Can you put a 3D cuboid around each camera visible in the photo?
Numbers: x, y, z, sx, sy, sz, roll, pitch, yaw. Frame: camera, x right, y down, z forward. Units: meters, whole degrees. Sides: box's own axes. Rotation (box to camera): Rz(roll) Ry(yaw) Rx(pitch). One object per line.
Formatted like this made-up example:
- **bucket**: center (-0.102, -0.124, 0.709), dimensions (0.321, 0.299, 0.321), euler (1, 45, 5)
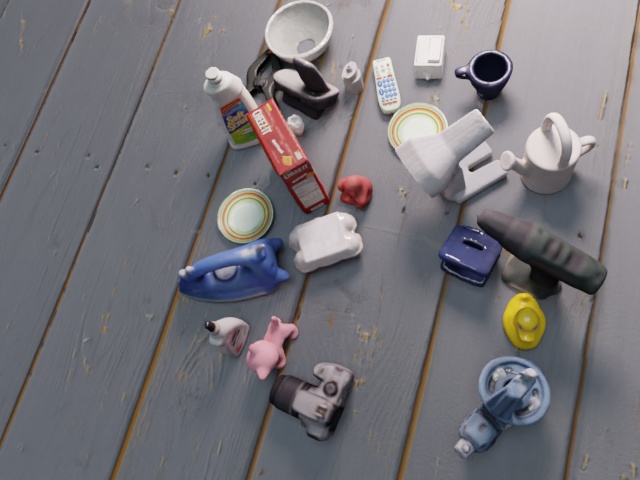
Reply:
- **camera**: center (-0.022, 0.294, 1.096), dimensions (0.136, 0.101, 0.143), euler (19, 77, 18)

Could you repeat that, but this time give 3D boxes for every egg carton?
- **egg carton**: center (0.011, 0.004, 1.202), dimensions (0.150, 0.069, 0.107), euler (-20, 68, 6)

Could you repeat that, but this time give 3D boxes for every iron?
- **iron**: center (-0.202, 0.062, 1.194), dimensions (0.258, 0.142, 0.118), euler (-16, 69, 7)

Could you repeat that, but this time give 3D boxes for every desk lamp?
- **desk lamp**: center (0.259, -0.158, 1.122), dimensions (0.203, 0.214, 0.117), euler (-31, 68, 2)

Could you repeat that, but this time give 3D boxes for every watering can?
- **watering can**: center (0.437, -0.165, 1.093), dimensions (0.173, 0.194, 0.100), euler (-36, 68, -1)

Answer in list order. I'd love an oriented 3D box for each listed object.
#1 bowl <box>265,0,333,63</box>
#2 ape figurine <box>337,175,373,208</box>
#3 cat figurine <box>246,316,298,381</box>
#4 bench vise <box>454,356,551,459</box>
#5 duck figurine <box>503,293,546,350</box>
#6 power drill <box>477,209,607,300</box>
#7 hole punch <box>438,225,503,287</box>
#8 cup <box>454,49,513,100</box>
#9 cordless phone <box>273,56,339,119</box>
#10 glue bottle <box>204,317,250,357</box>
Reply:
- **bowl**: center (-0.044, -0.486, 1.377), dimensions (0.167, 0.075, 0.167), euler (-4, 71, 12)
- **ape figurine**: center (0.073, -0.109, 1.214), dimensions (0.076, 0.092, 0.077), euler (-28, 68, 3)
- **cat figurine**: center (-0.103, 0.212, 1.133), dimensions (0.067, 0.118, 0.128), euler (15, 76, 18)
- **bench vise**: center (0.313, 0.285, 0.957), dimensions (0.121, 0.220, 0.207), euler (22, 78, 19)
- **duck figurine**: center (0.381, 0.146, 1.060), dimensions (0.077, 0.086, 0.104), euler (0, 72, 13)
- **power drill**: center (0.385, 0.035, 1.030), dimensions (0.229, 0.209, 0.076), euler (27, 80, 20)
- **hole punch**: center (0.292, 0.023, 1.119), dimensions (0.108, 0.091, 0.101), euler (24, 79, 19)
- **cup**: center (0.348, -0.343, 1.227), dimensions (0.117, 0.095, 0.092), euler (0, 72, 13)
- **cordless phone**: center (-0.043, -0.367, 1.277), dimensions (0.147, 0.185, 0.094), euler (28, 80, 20)
- **glue bottle**: center (-0.191, 0.184, 1.133), dimensions (0.037, 0.173, 0.078), euler (11, 75, 17)
